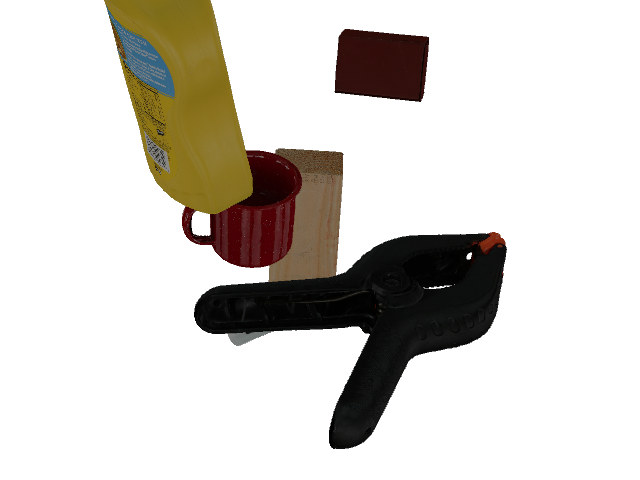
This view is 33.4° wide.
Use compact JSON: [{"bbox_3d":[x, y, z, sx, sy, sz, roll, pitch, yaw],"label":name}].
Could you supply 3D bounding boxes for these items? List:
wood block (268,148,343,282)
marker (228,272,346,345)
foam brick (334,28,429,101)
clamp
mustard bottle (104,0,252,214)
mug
[{"bbox_3d":[-0.021,-0.008,1.398,0.090,0.206,0.091,3,24,-1],"label":"wood block"},{"bbox_3d":[-0.016,0.049,0.792,0.121,0.020,0.020,-25,-10,24],"label":"marker"},{"bbox_3d":[0.054,-0.155,0.940,0.078,0.051,0.053,7,19,8],"label":"foam brick"},{"bbox_3d":[0.036,0.041,0.534,0.171,0.039,0.120,-18,45,-24],"label":"clamp"},{"bbox_3d":[-0.093,-0.113,0.658,0.058,0.191,0.096,-28,46,-19],"label":"mustard bottle"},{"bbox_3d":[-0.077,-0.025,1.029,0.117,0.081,0.093,-15,44,-21],"label":"mug"}]
